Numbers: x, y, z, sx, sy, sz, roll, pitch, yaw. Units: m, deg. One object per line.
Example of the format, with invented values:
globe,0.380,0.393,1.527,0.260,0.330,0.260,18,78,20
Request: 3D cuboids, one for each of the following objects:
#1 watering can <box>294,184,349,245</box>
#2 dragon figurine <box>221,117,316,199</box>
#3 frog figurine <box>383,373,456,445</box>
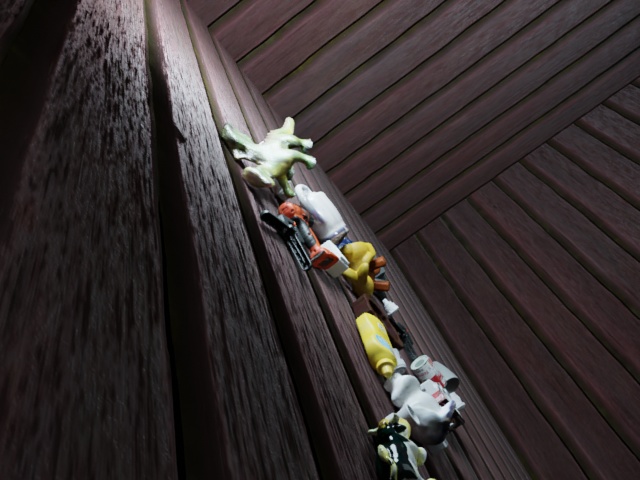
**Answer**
watering can,0.005,-0.083,1.649,0.103,0.225,0.348,-35,-2,9
dragon figurine,-0.148,-0.256,1.383,0.241,0.420,0.120,23,-56,-31
frog figurine,0.206,0.365,1.118,0.160,0.121,0.138,17,16,20
